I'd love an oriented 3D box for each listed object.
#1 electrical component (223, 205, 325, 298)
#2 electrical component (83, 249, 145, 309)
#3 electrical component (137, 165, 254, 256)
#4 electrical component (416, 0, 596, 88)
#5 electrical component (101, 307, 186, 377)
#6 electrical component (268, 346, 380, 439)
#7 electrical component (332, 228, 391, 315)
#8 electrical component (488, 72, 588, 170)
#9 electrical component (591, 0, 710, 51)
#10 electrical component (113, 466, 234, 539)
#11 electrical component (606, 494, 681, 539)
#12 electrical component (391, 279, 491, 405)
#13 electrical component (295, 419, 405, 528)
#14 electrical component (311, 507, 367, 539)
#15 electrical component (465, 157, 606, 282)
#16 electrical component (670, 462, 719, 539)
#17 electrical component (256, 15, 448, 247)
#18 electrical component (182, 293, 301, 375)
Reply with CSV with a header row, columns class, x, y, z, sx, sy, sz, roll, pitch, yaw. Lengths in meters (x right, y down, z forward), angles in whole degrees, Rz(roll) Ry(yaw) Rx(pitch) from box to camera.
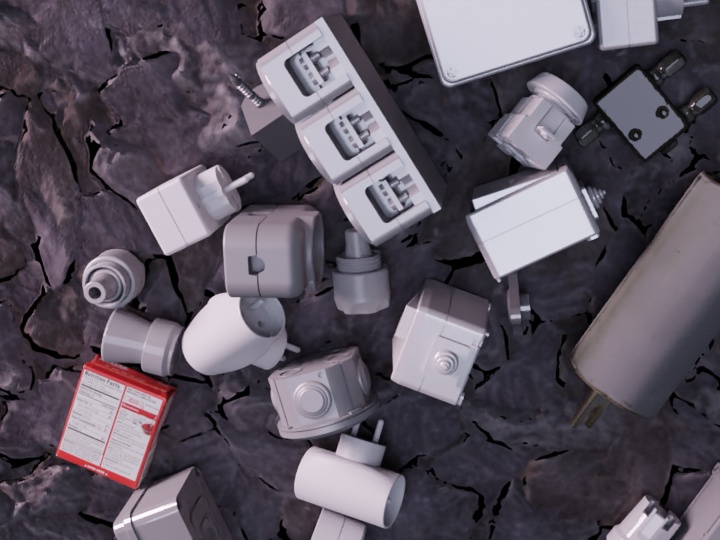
class,x,y,z,sx,sy,sz,roll,pitch,yaw
electrical component,-0.059,-0.015,0.787,0.059,0.095,0.053,0,105,7
electrical component,-0.193,0.010,0.828,0.043,0.062,0.043,2,105,7
electrical component,-0.114,-0.053,0.799,0.077,0.065,0.047,-25,100,13
electrical component,0.095,-0.194,0.740,0.109,0.056,0.108,-16,102,11
electrical component,-0.170,0.057,0.847,0.055,0.045,0.045,14,106,3
electrical component,-0.029,0.094,0.820,0.080,0.080,0.051,-15,97,11
electrical component,0.000,0.000,0.810,0.043,0.043,0.062,-4,103,8
electrical component,0.127,-0.105,0.759,0.048,0.066,0.055,39,90,-15
electrical component,0.198,-0.188,0.733,0.077,0.047,0.065,-5,104,9
electrical component,-0.144,0.227,0.871,0.057,0.078,0.113,-22,101,9
electrical component,0.222,0.204,0.836,0.040,0.040,0.046,35,101,-2
electrical component,0.056,0.052,0.788,0.061,0.096,0.061,20,107,2
electrical component,-0.002,0.153,0.848,0.077,0.044,0.079,14,83,21
electrical component,-0.052,0.255,0.878,0.074,0.052,0.138,21,106,2
electrical component,0.128,-0.044,0.772,0.096,0.061,0.061,-25,100,13
electrical component,0.278,0.208,0.818,0.061,0.061,0.096,30,106,-1
electrical component,-0.005,-0.099,0.761,0.062,0.089,0.150,-31,99,14
electrical component,-0.083,0.053,0.830,0.079,0.044,0.077,25,140,-33
